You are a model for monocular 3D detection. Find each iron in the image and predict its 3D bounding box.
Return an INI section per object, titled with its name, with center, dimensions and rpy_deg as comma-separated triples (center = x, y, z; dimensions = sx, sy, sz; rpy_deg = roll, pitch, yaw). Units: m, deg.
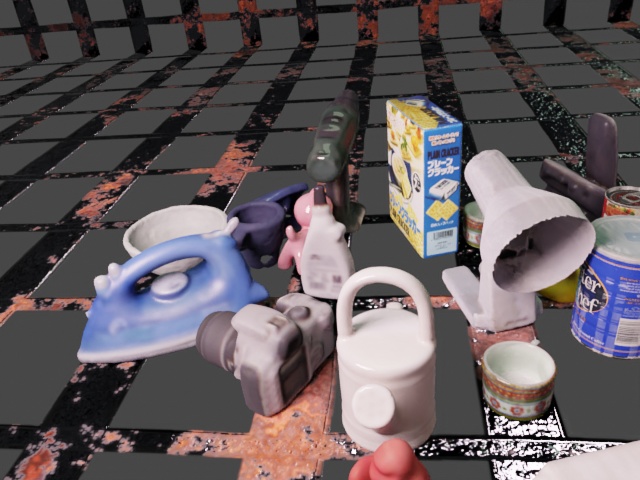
[iron]
center = -0.205, 0.063, 0.760
dimensions = 0.259, 0.142, 0.118
rpy_deg = -18, 32, -21

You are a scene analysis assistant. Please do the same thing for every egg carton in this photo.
[egg carton]
center = 0.250, 0.228, 0.471
dimensions = 0.150, 0.069, 0.107
rpy_deg = -10, 30, -8

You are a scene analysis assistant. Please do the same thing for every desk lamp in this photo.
[desk lamp]
center = 0.228, 0.009, 0.708
dimensions = 0.118, 0.214, 0.203
rpy_deg = -10, 30, -7

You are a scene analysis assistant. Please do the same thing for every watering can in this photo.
[watering can]
center = 0.068, 0.116, 0.570
dimensions = 0.101, 0.194, 0.172
rpy_deg = -9, 30, -5

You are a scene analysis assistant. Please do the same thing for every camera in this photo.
[camera]
center = -0.072, 0.115, 0.689
dimensions = 0.136, 0.101, 0.143
rpy_deg = 15, 36, 31

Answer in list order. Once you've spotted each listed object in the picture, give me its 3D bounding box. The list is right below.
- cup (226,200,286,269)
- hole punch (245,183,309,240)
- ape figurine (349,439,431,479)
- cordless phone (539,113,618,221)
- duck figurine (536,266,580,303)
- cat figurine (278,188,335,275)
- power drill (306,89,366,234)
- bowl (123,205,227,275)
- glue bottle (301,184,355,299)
[cup]
center = -0.099, 0.004, 0.891
dimensions = 0.091, 0.095, 0.118
rpy_deg = 5, 32, 18
[hole punch]
center = -0.081, -0.058, 1.000
dimensions = 0.109, 0.091, 0.100
rpy_deg = -28, 37, -33
[ape figurine]
center = 0.065, 0.212, 0.507
dimensions = 0.076, 0.092, 0.077
rpy_deg = -17, 32, -19
[cordless phone]
center = 0.432, -0.128, 0.939
dimensions = 0.094, 0.185, 0.147
rpy_deg = -15, 31, -15
[duck figurine]
center = 0.326, 0.025, 0.792
dimensions = 0.077, 0.086, 0.104
rpy_deg = -12, 31, -10
[cat figurine]
center = -0.019, -0.025, 0.905
dimensions = 0.067, 0.118, 0.128
rpy_deg = 11, 34, 26
[power drill]
center = 0.033, -0.128, 0.982
dimensions = 0.075, 0.209, 0.230
rpy_deg = 2, 31, 13
[bowl]
center = -0.223, 0.011, 0.919
dimensions = 0.167, 0.075, 0.167
rpy_deg = -4, 30, 3
[glue bottle]
center = 0.007, 0.003, 0.797
dimensions = 0.078, 0.173, 0.037
rpy_deg = 6, 32, 19
